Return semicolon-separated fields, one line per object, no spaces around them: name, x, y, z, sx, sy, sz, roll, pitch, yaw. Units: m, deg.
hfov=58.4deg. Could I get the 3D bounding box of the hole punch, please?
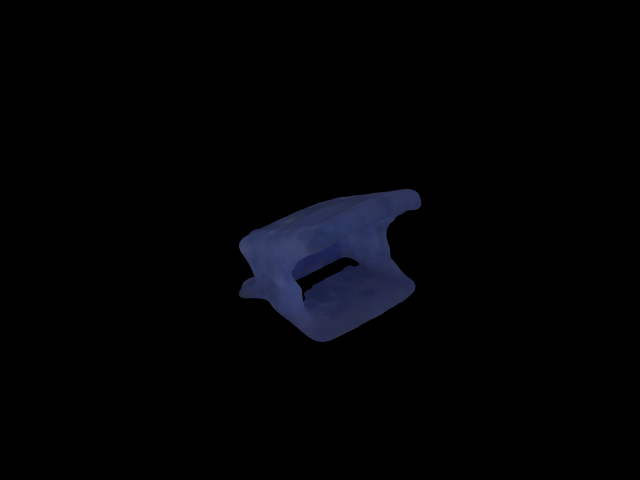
hole punch;0.004;0.001;0.400;0.109;0.091;0.100;-24;38;-34
